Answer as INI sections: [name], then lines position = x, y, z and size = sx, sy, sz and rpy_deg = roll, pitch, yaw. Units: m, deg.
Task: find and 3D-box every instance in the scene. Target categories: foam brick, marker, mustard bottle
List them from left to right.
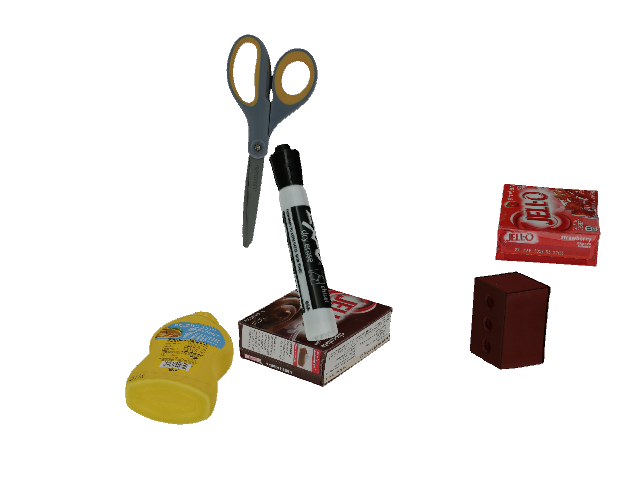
[mustard bottle]
position = -0.151, 0.134, 1.219
size = 0.096, 0.058, 0.191
rpy_deg = 6, 25, 6
[marker]
position = -0.011, -0.001, 0.636
size = 0.020, 0.121, 0.020
rpy_deg = -11, -16, -3
[foam brick]
position = 0.177, 0.075, 1.000
size = 0.051, 0.078, 0.053
rpy_deg = -7, 18, -27

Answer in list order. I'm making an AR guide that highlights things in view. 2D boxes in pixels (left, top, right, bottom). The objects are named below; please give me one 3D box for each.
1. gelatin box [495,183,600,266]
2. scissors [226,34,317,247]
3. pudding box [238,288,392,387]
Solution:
[gelatin box]
position = 0.172, -0.013, 0.805
size = 0.073, 0.030, 0.089
rpy_deg = 5, 25, 12
[scissors]
position = -0.042, -0.099, 1.029
size = 0.096, 0.202, 0.016
rpy_deg = -9, 3, -1
[pudding box]
position = -0.003, 0.079, 0.923
size = 0.090, 0.039, 0.113
rpy_deg = 14, 26, 30
